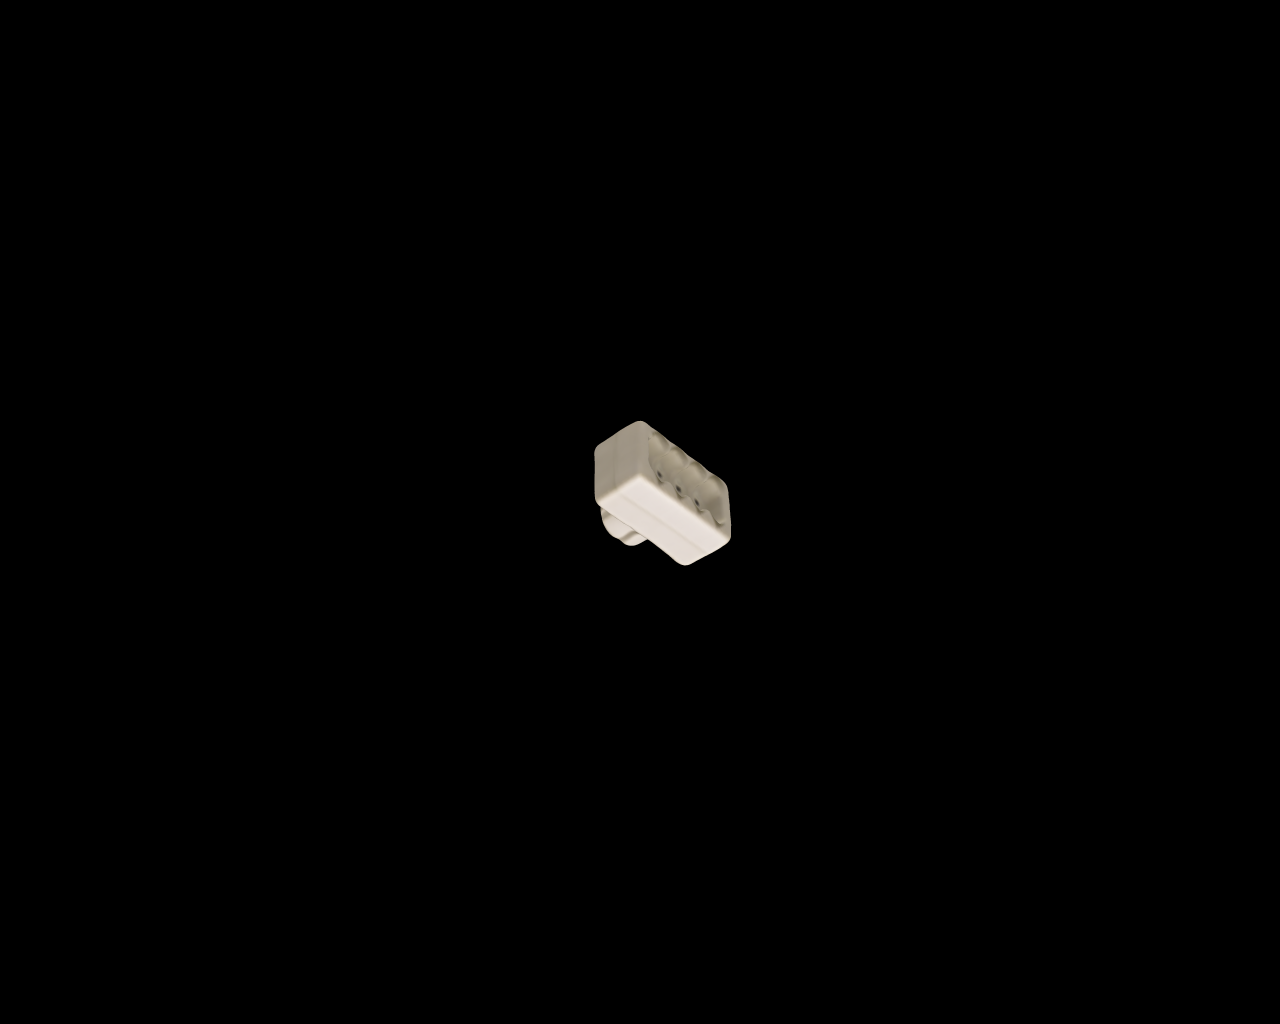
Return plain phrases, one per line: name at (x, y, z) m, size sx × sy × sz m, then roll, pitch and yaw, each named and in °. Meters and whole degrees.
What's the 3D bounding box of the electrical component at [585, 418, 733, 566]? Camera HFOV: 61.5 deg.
electrical component at (0.001, -0.003, 0.650) m, size 0.075 × 0.047 × 0.083 m, roll -30°, pitch -49°, yaw 31°
